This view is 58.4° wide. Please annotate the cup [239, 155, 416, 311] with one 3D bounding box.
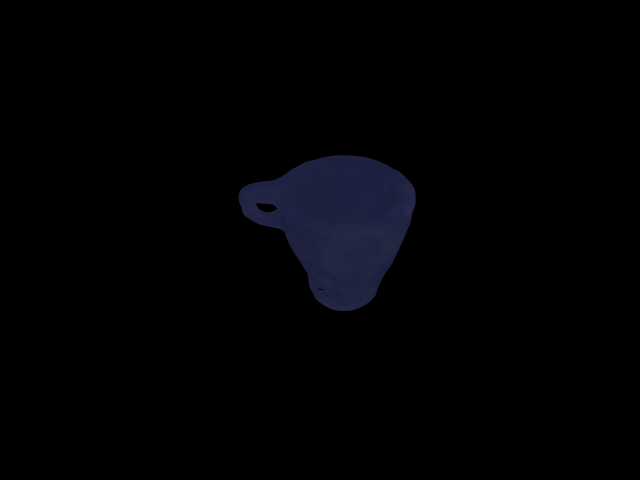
[{"bbox_3d":[0.004,0.001,0.400,0.117,0.095,0.091,4,39,5],"label":"cup"}]
